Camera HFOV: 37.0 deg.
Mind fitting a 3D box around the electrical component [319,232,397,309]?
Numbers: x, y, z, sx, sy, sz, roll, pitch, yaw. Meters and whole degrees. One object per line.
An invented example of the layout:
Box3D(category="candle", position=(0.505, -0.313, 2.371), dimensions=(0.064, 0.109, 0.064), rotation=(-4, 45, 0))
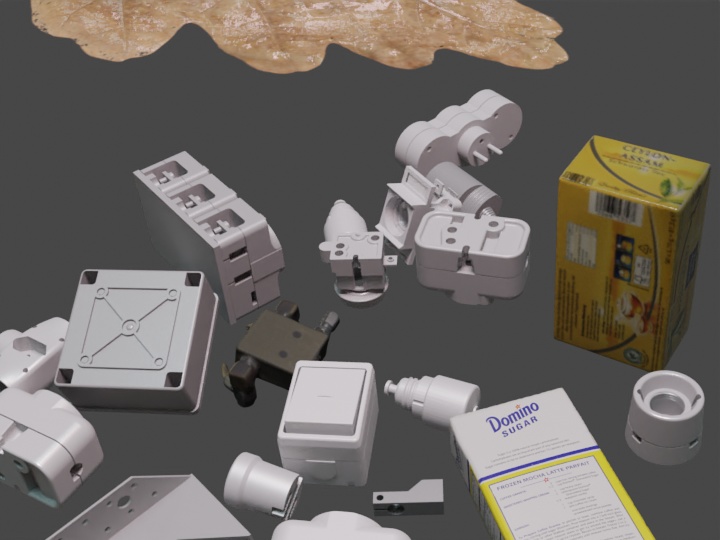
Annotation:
Box3D(category="electrical component", position=(0.000, 0.000, 0.943), dimensions=(0.066, 0.055, 0.048), rotation=(-1, 40, 6))

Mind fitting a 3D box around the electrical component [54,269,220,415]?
Box3D(category="electrical component", position=(-0.179, 0.058, 0.873), dimensions=(0.109, 0.056, 0.108), rotation=(1, 60, 9))

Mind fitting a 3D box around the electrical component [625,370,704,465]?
Box3D(category="electrical component", position=(0.225, 0.107, 0.791), dimensions=(0.055, 0.047, 0.055), rotation=(-4, 40, 3))

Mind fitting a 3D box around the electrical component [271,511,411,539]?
Box3D(category="electrical component", position=(-0.013, 0.199, 0.708), dimensions=(0.095, 0.053, 0.059), rotation=(2, 41, 11))

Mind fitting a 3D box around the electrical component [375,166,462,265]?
Box3D(category="electrical component", position=(0.056, -0.050, 0.987), dimensions=(0.064, 0.081, 0.042), rotation=(-4, 34, -34))

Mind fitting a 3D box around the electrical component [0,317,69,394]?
Box3D(category="electrical component", position=(-0.283, 0.074, 0.903), dimensions=(0.079, 0.043, 0.077), rotation=(20, 47, 29))

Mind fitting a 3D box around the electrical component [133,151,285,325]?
Box3D(category="electrical component", position=(-0.136, -0.034, 0.975), dimensions=(0.062, 0.089, 0.150), rotation=(-28, 44, -24))

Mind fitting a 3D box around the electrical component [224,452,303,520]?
Box3D(category="electrical component", position=(-0.069, 0.157, 0.778), dimensions=(0.046, 0.040, 0.040), rotation=(15, 44, 16))

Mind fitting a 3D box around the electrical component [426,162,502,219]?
Box3D(category="electrical component", position=(0.101, -0.065, 1.017), dimensions=(0.043, 0.043, 0.081), rotation=(-26, 43, -22))

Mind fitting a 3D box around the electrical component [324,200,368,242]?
Box3D(category="electrical component", position=(-0.014, -0.038, 1.001), dimensions=(0.040, 0.040, 0.078), rotation=(-9, 40, -3))

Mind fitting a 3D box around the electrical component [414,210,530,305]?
Box3D(category="electrical component", position=(0.098, -0.010, 0.938), dimensions=(0.095, 0.059, 0.053), rotation=(8, 42, 16))

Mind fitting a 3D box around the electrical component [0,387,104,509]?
Box3D(category="electrical component", position=(-0.247, 0.132, 0.820), dimensions=(0.095, 0.053, 0.059), rotation=(18, 46, 26))

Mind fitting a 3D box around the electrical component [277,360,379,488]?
Box3D(category="electrical component", position=(-0.022, 0.108, 0.813), dimensions=(0.062, 0.061, 0.096), rotation=(1, 40, 9))

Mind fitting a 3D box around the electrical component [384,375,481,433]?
Box3D(category="electrical component", position=(0.056, 0.100, 0.827), dimensions=(0.078, 0.040, 0.040), rotation=(13, 44, 23))

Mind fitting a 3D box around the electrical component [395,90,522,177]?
Box3D(category="electrical component", position=(0.111, -0.128, 1.084), dimensions=(0.138, 0.052, 0.074), rotation=(-28, 45, -24))
